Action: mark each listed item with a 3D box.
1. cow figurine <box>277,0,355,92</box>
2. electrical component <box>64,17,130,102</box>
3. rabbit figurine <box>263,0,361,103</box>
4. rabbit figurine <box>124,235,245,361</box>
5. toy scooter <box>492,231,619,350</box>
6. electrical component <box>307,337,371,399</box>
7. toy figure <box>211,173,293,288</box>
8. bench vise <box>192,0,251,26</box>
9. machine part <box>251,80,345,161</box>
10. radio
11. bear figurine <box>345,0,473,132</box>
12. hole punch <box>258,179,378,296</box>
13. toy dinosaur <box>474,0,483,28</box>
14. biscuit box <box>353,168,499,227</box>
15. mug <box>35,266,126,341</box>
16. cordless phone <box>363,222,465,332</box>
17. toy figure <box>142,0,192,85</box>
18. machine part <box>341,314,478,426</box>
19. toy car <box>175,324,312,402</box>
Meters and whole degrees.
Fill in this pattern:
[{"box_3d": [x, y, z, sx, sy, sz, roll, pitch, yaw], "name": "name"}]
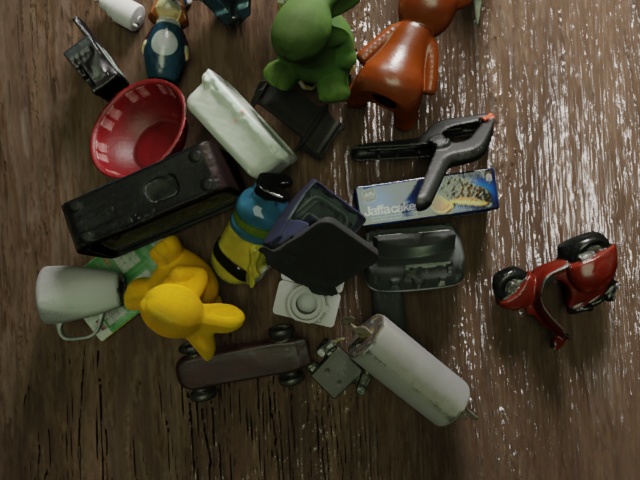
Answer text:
[{"box_3d": [-0.021, -0.307, 0.789, 0.098, 0.068, 0.167, -26, 88, 7], "name": "cow figurine"}, {"box_3d": [-0.335, -0.264, 0.789, 0.048, 0.075, 0.119, -38, 92, 0], "name": "electrical component"}, {"box_3d": [-0.002, -0.254, 0.669, 0.121, 0.170, 0.159, 27, 102, 5], "name": "rabbit figurine"}, {"box_3d": [-0.191, 0.091, 0.724, 0.162, 0.173, 0.122, 44, 89, -9], "name": "rabbit figurine"}, {"box_3d": [0.350, 0.077, 0.769, 0.184, 0.075, 0.135, -26, 88, 4], "name": "toy scooter"}, {"box_3d": [0.027, 0.188, 0.788, 0.078, 0.045, 0.102, -40, 88, -1], "name": "electrical component"}, {"box_3d": [-0.095, -0.013, 0.752, 0.089, 0.082, 0.180, 32, 127, 13], "name": "toy figure"}, {"box_3d": [-0.128, -0.413, 0.702, 0.224, 0.240, 0.129, -7, 58, 16], "name": "bench vise"}, {"box_3d": [-0.036, -0.182, 0.787, 0.139, 0.039, 0.084, 38, 77, -9], "name": "machine part"}, {"box_3d": [-0.222, -0.051, 0.741, 0.230, 0.131, 0.073, -24, 85, 1], "name": "radio"}, {"box_3d": [0.124, -0.274, 0.757, 0.120, 0.132, 0.195, 23, 84, 1], "name": "bear figurine"}, {"box_3d": [-0.001, -0.002, 0.697, 0.116, 0.092, 0.142, -35, 133, 26], "name": "hole punch"}, {"box_3d": [0.184, -0.516, 0.766, 0.192, 0.131, 0.404, -33, 95, 1], "name": "toy dinosaur"}, {"box_3d": [0.151, -0.059, 0.782, 0.203, 0.059, 0.062, -8, 89, 1], "name": "biscuit box"}, {"box_3d": [-0.336, 0.086, 0.767, 0.107, 0.081, 0.109, -7, 83, -5], "name": "mug"}, {"box_3d": [0.138, 0.071, 0.782, 0.147, 0.089, 0.184, -5, 100, 0], "name": "cordless phone"}, {"box_3d": [-0.224, -0.310, 0.798, 0.064, 0.058, 0.154, 7, 88, -39], "name": "toy figure"}, {"box_3d": [0.125, 0.183, 0.756, 0.243, 0.079, 0.079, 38, 90, -10], "name": "machine part"}, {"box_3d": [-0.112, 0.178, 0.788, 0.202, 0.053, 0.089, -13, 94, 5], "name": "toy car"}]
